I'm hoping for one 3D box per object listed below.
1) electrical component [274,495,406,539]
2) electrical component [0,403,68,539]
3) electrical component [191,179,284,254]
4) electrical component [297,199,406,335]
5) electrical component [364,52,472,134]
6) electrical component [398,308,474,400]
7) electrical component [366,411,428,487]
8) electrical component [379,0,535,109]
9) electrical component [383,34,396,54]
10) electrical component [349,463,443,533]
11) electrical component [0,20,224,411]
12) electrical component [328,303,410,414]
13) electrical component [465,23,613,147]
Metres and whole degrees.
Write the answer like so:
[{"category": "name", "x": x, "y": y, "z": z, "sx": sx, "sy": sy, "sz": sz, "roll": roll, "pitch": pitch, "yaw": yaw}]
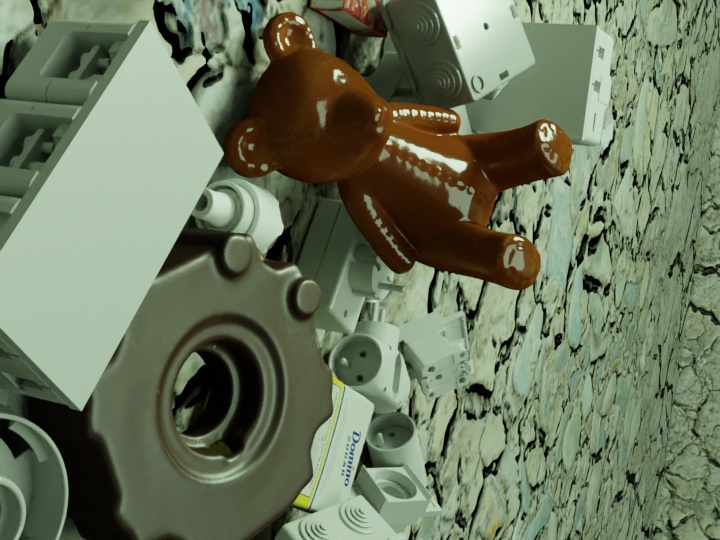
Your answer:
[{"category": "electrical component", "x": -0.028, "y": 0.209, "z": 0.745, "sx": 0.100, "sy": 0.048, "sz": 0.099, "roll": -8, "pitch": 134, "yaw": -49}, {"category": "electrical component", "x": -0.176, "y": 0.099, "z": 0.457, "sx": 0.099, "sy": 0.064, "sz": 0.099, "roll": -15, "pitch": 110, "yaw": -49}, {"category": "electrical component", "x": -0.075, "y": -0.032, "z": 0.624, "sx": 0.062, "sy": 0.043, "sz": 0.043, "roll": 20, "pitch": 79, "yaw": -63}, {"category": "electrical component", "x": 0.000, "y": 0.000, "z": 0.757, "sx": 0.047, "sy": 0.076, "sz": 0.083, "roll": 53, "pitch": 51, "yaw": -57}, {"category": "electrical component", "x": 0.043, "y": -0.085, "z": 0.838, "sx": 0.089, "sy": 0.062, "sz": 0.150, "roll": -66, "pitch": 151, "yaw": -30}, {"category": "electrical component", "x": 0.060, "y": 0.073, "z": 0.908, "sx": 0.081, "sy": 0.063, "sz": 0.042, "roll": -22, "pitch": 129, "yaw": -14}, {"category": "electrical component", "x": 0.032, "y": 0.164, "z": 0.918, "sx": 0.043, "sy": 0.043, "sz": 0.081, "roll": -58, "pitch": 146, "yaw": -41}, {"category": "electrical component", "x": 0.071, "y": -0.165, "z": 0.756, "sx": 0.100, "sy": 0.048, "sz": 0.099, "roll": -36, "pitch": 109, "yaw": -40}, {"category": "electrical component", "x": 0.047, "y": -0.170, "z": 0.836, "sx": 0.040, "sy": 0.046, "sz": 0.040, "roll": -33, "pitch": 128, "yaw": -58}, {"category": "electrical component", "x": 0.020, "y": 0.195, "z": 0.871, "sx": 0.081, "sy": 0.042, "sz": 0.063, "roll": 6, "pitch": 116, "yaw": -33}, {"category": "electrical component", "x": -0.133, "y": -0.028, "z": 0.479, "sx": 0.150, "sy": 0.062, "sz": 0.089, "roll": -66, "pitch": 151, "yaw": -29}, {"category": "electrical component", "x": 0.011, "y": 0.064, "z": 0.840, "sx": 0.077, "sy": 0.043, "sz": 0.079, "roll": 49, "pitch": 45, "yaw": -62}, {"category": "electrical component", "x": 0.123, "y": -0.154, "z": 0.880, "sx": 0.062, "sy": 0.150, "sz": 0.089, "roll": -2, "pitch": 100, "yaw": -63}]
